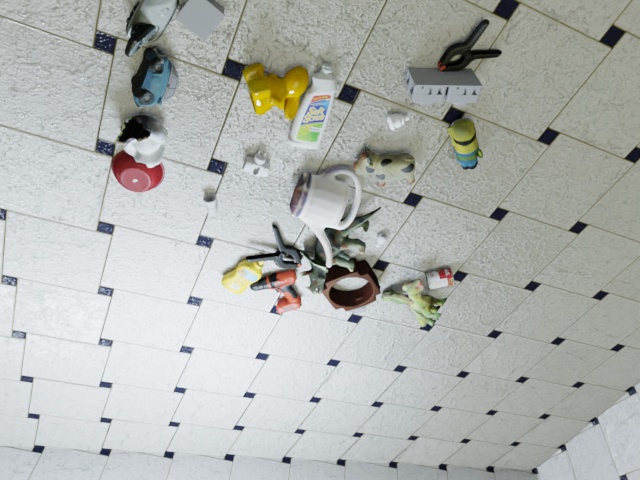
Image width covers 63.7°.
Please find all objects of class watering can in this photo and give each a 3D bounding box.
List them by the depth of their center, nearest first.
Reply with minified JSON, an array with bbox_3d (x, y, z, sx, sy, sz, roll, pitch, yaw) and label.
[{"bbox_3d":[0.005,-0.084,1.676,0.224,0.344,0.105,15,14,-15],"label":"watering can"}]

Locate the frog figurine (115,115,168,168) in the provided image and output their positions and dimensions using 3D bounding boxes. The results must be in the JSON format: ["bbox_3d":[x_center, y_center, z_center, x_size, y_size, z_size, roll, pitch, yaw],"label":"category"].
[{"bbox_3d":[-0.502,-0.286,1.497,0.137,0.124,0.157,-28,-21,5],"label":"frog figurine"}]

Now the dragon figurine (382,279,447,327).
[{"bbox_3d":[0.363,0.254,2.065,0.243,0.124,0.402,24,-27,5],"label":"dragon figurine"}]
